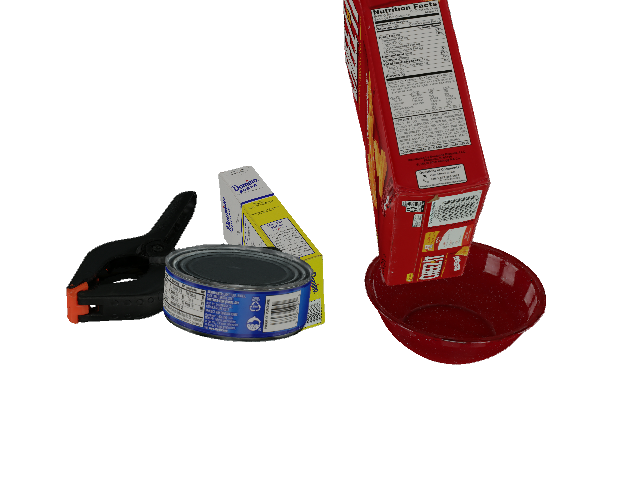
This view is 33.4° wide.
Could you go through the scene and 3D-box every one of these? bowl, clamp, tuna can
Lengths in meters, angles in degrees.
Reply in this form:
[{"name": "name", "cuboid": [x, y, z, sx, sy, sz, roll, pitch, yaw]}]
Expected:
[{"name": "bowl", "cuboid": [0.118, 0.062, 0.962, 0.162, 0.055, 0.162, 2, 33, -2]}, {"name": "clamp", "cuboid": [-0.128, 0.012, 0.830, 0.171, 0.039, 0.120, -18, 36, -33]}, {"name": "tuna can", "cuboid": [-0.048, 0.029, 0.618, 0.086, 0.034, 0.086, 6, 14, -2]}]

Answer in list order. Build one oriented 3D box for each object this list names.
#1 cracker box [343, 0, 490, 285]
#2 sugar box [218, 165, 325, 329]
[{"name": "cracker box", "cuboid": [0.064, -0.095, 0.806, 0.072, 0.214, 0.164, -8, -23, -3]}, {"name": "sugar box", "cuboid": [-0.051, 0.006, 1.100, 0.048, 0.093, 0.176, -16, 41, -18]}]
